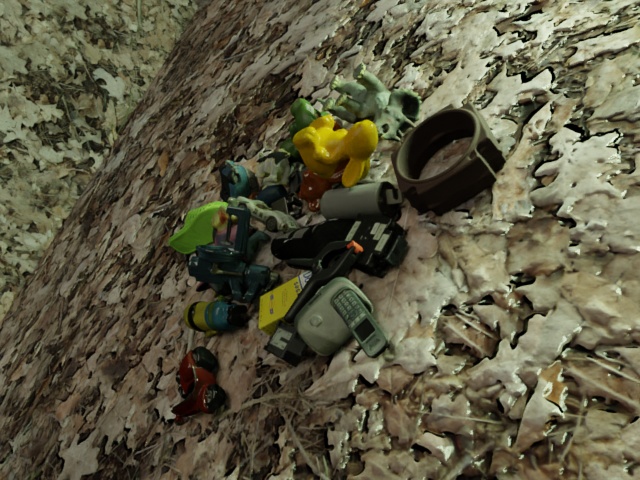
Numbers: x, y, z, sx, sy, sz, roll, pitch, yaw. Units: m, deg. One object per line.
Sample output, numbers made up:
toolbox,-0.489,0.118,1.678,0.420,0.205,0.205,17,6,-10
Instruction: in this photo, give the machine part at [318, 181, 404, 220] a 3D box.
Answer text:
machine part,0.084,-0.081,1.180,0.243,0.079,0.079,-3,56,45

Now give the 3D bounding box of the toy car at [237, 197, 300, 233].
toy car,-0.135,-0.061,1.356,0.202,0.073,0.056,25,99,38

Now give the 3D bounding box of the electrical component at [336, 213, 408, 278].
electrical component,0.109,0.011,1.084,0.134,0.058,0.115,16,73,53

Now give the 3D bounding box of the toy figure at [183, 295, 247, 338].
toy figure,-0.256,0.180,1.300,0.180,0.089,0.082,-11,44,45

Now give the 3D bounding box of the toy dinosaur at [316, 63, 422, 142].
toy dinosaur,0.119,-0.324,1.317,0.131,0.192,0.405,-58,18,7

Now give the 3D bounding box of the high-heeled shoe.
high-heeled shoe,-0.003,-0.004,1.239,0.249,0.086,0.145,-15,8,12

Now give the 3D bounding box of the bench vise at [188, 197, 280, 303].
bench vise,-0.197,0.022,1.265,0.224,0.129,0.240,9,94,16

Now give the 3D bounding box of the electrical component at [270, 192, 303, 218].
electrical component,-0.089,-0.080,1.401,0.102,0.045,0.078,-30,68,30

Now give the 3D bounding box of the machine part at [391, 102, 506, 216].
machine part,0.248,-0.164,1.070,0.201,0.087,0.201,-31,39,23

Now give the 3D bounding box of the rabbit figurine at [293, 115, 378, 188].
rabbit figurine,0.049,-0.194,1.155,0.173,0.162,0.122,-13,13,33

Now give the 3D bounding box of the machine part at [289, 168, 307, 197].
machine part,-0.030,-0.173,1.423,0.139,0.039,0.084,-31,34,27

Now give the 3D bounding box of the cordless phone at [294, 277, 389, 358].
cordless phone,0.046,0.171,0.988,0.146,0.088,0.184,-45,40,7

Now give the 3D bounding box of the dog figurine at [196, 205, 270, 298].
dog figurine,-0.249,0.041,1.396,0.192,0.108,0.219,33,88,34

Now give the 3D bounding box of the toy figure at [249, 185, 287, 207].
toy figure,-0.161,-0.107,1.485,0.155,0.057,0.064,-19,64,33

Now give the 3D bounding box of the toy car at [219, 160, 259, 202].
toy car,-0.231,-0.156,1.562,0.103,0.161,0.109,-18,36,-29

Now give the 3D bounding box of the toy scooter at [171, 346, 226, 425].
toy scooter,-0.285,0.335,1.206,0.135,0.075,0.184,-45,40,8

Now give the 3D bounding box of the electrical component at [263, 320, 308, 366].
electrical component,-0.055,0.211,1.086,0.119,0.047,0.075,7,64,49

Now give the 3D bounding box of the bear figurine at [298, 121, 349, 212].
bear figurine,0.011,-0.174,1.305,0.196,0.131,0.120,-39,37,5

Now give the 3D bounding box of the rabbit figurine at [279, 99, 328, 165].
rabbit figurine,-0.044,-0.272,1.491,0.170,0.121,0.159,-48,40,31

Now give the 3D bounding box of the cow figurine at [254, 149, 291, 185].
cow figurine,-0.134,-0.209,1.488,0.167,0.068,0.098,27,103,58
